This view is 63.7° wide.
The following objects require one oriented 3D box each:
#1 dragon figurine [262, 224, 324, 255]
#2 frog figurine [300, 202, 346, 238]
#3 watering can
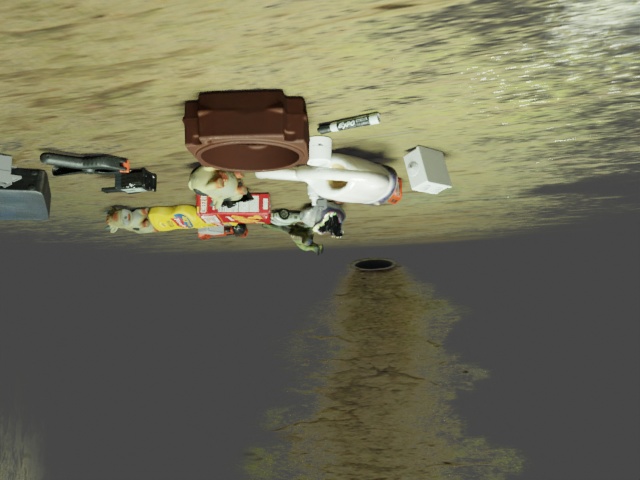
[{"bbox_3d":[-0.106,-0.024,1.942,0.243,0.122,0.410,10,-177,12],"label":"dragon figurine"},{"bbox_3d":[0.005,-0.086,1.701,0.138,0.120,0.162,-7,-150,-24],"label":"frog figurine"},{"bbox_3d":[0.027,-0.143,1.180,0.224,0.104,0.348,5,-176,-45],"label":"watering can"}]
